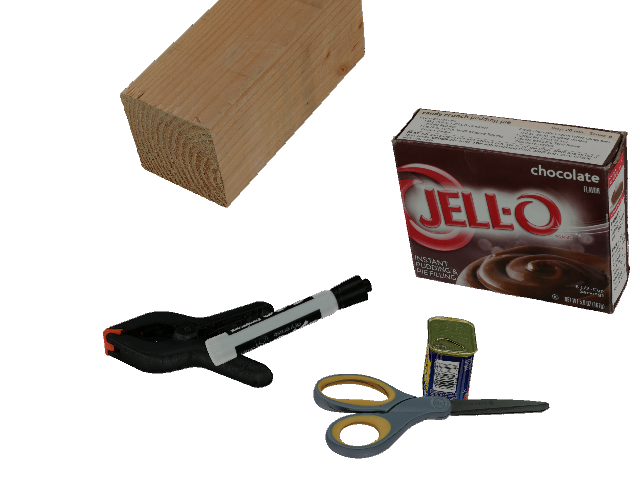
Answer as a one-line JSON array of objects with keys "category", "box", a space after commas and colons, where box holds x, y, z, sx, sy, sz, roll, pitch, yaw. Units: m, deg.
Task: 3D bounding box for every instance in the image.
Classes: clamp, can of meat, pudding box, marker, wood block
[{"category": "clamp", "box": [-0.123, 0.094, 1.051, 0.171, 0.039, 0.120, 7, 26, 4]}, {"category": "can of meat", "box": [0.152, 0.150, 1.276, 0.057, 0.084, 0.102, 6, 19, 3]}, {"category": "pudding box", "box": [0.098, -0.016, 0.542, 0.114, 0.090, 0.039, 9, 43, 28]}, {"category": "marker", "box": [-0.020, 0.053, 0.727, 0.121, 0.020, 0.020, -23, 6, -14]}, {"category": "wood block", "box": [-0.057, -0.138, 0.875, 0.091, 0.205, 0.090, 25, -32, 24]}]

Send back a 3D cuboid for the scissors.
[{"category": "scissors", "box": [0.090, 0.154, 0.899, 0.202, 0.016, 0.096, 9, 39, 8]}]
